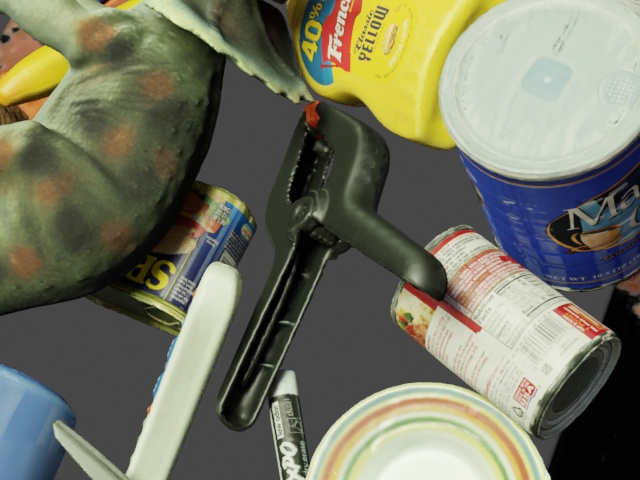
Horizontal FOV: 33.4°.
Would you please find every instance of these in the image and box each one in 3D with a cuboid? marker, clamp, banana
[{"bbox_3d":[-0.013,0.130,0.589,0.020,0.020,0.121,-18,61,12],"label":"marker"},{"bbox_3d":[-0.004,0.001,0.614,0.165,0.036,0.210,-41,33,27],"label":"clamp"},{"bbox_3d":[-0.133,-0.147,0.742,0.198,0.069,0.037,-26,100,2],"label":"banana"}]

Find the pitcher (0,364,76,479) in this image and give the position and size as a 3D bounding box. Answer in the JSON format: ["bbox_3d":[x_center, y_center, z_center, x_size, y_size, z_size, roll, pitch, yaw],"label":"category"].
[{"bbox_3d":[-0.221,0.189,0.587,0.145,0.149,0.242,4,63,39],"label":"pitcher"}]

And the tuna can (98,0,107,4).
[{"bbox_3d":[-0.183,-0.217,0.812,0.086,0.033,0.086,-9,63,17],"label":"tuna can"}]

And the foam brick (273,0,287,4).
[{"bbox_3d":[-0.048,-0.211,0.747,0.078,0.053,0.051,30,77,29],"label":"foam brick"}]

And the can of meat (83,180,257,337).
[{"bbox_3d":[-0.099,0.006,0.661,0.102,0.057,0.084,18,70,26],"label":"can of meat"}]

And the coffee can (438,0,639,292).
[{"bbox_3d":[0.126,-0.046,0.551,0.103,0.140,0.103,-8,63,17],"label":"coffee can"}]

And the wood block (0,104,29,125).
[{"bbox_3d":[-0.299,-0.027,0.731,0.206,0.090,0.090,-30,59,4],"label":"wood block"}]

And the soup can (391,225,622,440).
[{"bbox_3d":[0.096,0.047,0.559,0.068,0.068,0.102,-48,59,-6],"label":"soup can"}]

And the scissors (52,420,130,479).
[{"bbox_3d":[-0.074,0.180,0.539,0.202,0.016,0.096,29,65,4],"label":"scissors"}]

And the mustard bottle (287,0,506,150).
[{"bbox_3d":[0.033,-0.126,0.653,0.192,0.058,0.096,36,110,52],"label":"mustard bottle"}]
